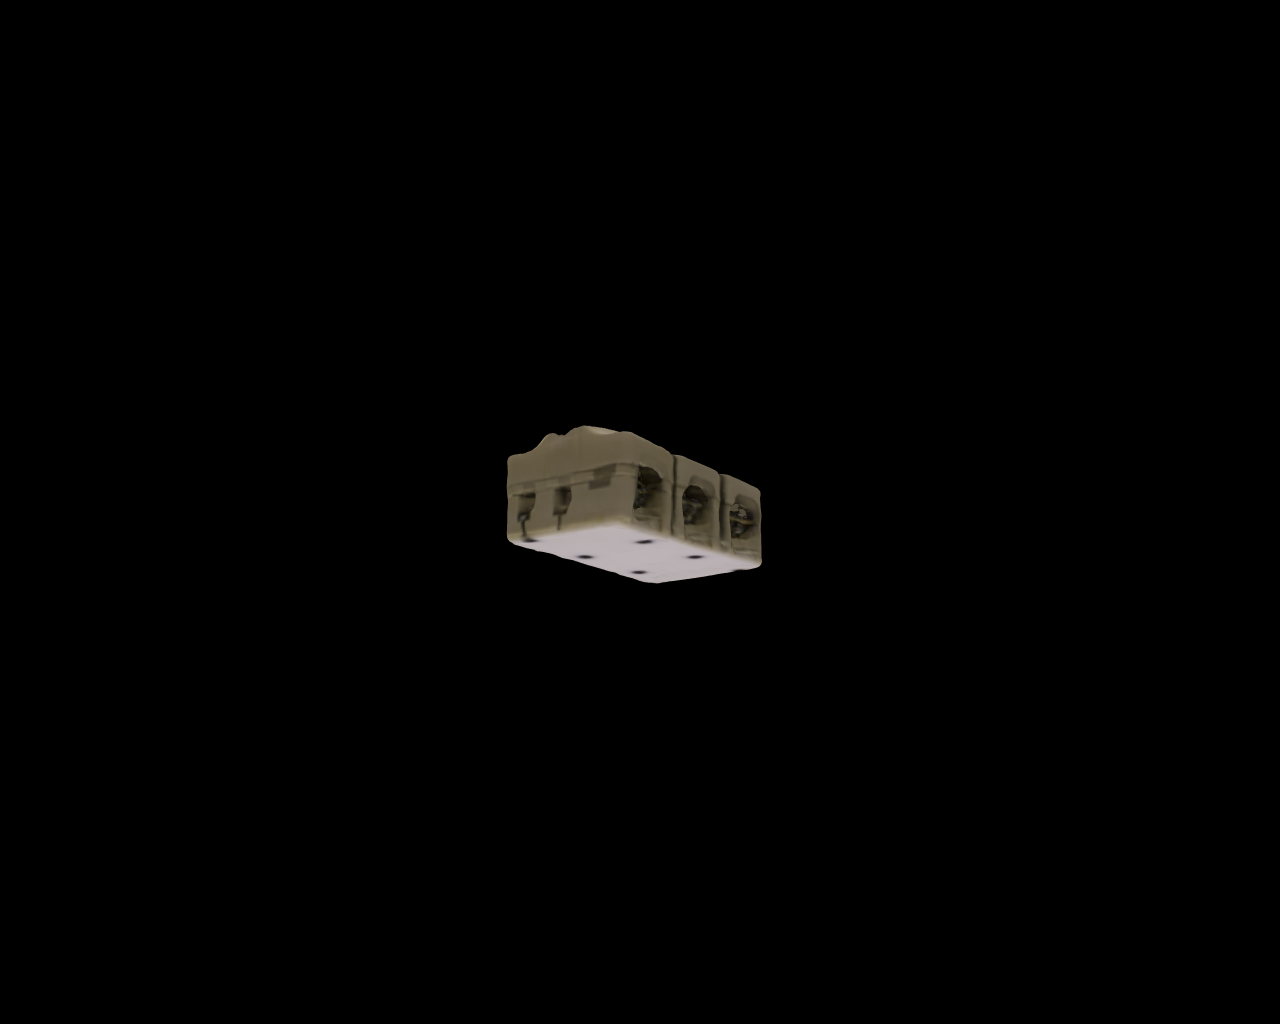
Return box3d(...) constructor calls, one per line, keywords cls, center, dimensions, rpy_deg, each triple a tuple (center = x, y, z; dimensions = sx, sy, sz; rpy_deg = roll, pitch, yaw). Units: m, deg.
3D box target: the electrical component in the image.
box3d(cls="electrical component", center=(0.001, -0.003, 0.650), dimensions=(0.089, 0.062, 0.150), rpy_deg=(-11, -19, 34))
